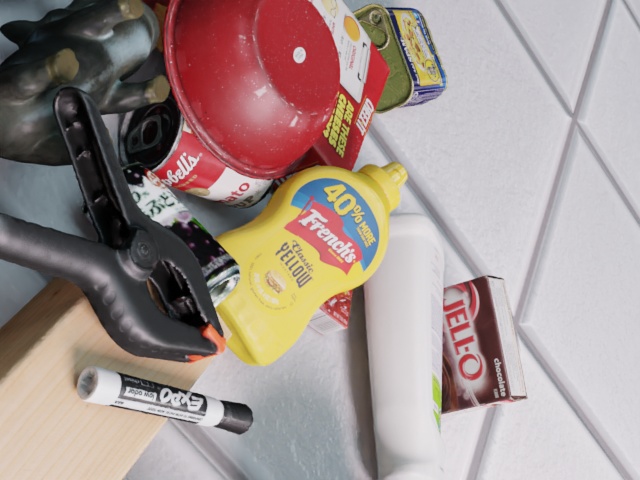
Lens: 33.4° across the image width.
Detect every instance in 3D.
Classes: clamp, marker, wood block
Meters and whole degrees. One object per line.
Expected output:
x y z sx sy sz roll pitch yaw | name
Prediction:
-0.110 0.000 0.591 0.171 0.039 0.120 47 46 -37 | clamp
-0.082 0.091 0.599 0.120 0.020 0.020 23 56 -44 | marker
-0.150 0.092 0.606 0.091 0.090 0.205 56 38 -16 | wood block

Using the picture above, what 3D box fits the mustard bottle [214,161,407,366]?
-0.005 0.001 0.794 0.191 0.058 0.096 -39 100 -24 | mustard bottle

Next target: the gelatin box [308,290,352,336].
-0.010 0.024 0.862 0.089 0.030 0.073 38 46 -35 | gelatin box

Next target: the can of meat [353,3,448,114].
0.075 -0.179 1.047 0.083 0.058 0.102 -18 88 -55 | can of meat

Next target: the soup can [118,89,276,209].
-0.087 -0.067 0.781 0.102 0.069 0.068 19 59 -46 | soup can

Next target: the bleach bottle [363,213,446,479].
0.071 0.111 0.881 0.102 0.068 0.251 53 34 -60 | bleach bottle

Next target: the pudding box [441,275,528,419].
0.129 0.096 0.950 0.039 0.090 0.113 6 69 -51 | pudding box

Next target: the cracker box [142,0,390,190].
-0.042 -0.161 0.872 0.213 0.072 0.164 51 41 -29 | cracker box

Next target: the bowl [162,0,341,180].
-0.035 -0.127 0.762 0.161 0.055 0.162 18 66 -47 | bowl
